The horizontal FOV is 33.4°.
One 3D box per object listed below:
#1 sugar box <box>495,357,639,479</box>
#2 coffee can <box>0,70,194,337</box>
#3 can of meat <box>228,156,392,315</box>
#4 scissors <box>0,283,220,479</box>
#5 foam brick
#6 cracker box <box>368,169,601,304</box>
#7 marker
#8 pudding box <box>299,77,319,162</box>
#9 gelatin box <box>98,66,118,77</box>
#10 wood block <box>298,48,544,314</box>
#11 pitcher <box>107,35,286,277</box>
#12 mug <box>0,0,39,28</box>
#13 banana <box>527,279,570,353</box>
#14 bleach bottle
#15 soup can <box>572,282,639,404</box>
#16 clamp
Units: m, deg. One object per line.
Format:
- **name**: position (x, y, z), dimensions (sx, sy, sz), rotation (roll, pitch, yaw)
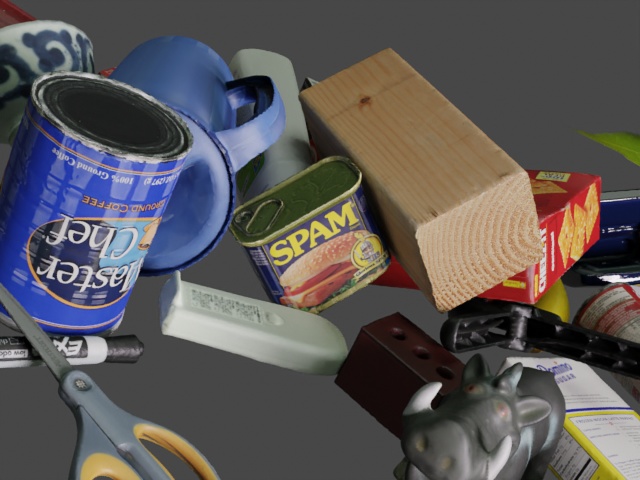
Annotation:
- **sugar box**: position (0.210, 0.157, 0.786), dimensions (0.093, 0.048, 0.176), rotation (6, 29, -37)
- **coffee can**: position (-0.151, -0.020, 0.672), dimensions (0.102, 0.140, 0.103), rotation (21, 26, -11)
- **can of meat**: position (-0.005, 0.001, 0.786), dimensions (0.102, 0.084, 0.057), rotation (-30, 34, -7)
- **scissors**: position (-0.140, 0.096, 0.586), dimensions (0.202, 0.016, 0.096), rotation (37, 31, 9)
- **foam brick**: position (0.060, 0.098, 0.749), dimensions (0.078, 0.051, 0.052), rotation (38, 28, 24)
- **cracker box**: position (0.140, -0.013, 0.935), dimensions (0.164, 0.072, 0.213), rotation (5, 15, 27)
- **marker**: position (-0.160, 0.067, 0.641), dimensions (0.120, 0.020, 0.020), rotation (3, 34, -40)
- **pudding box**: position (-0.003, -0.086, 0.994), dimensions (0.039, 0.090, 0.113), rotation (16, 26, -23)
- **gelatin box**: position (-0.158, -0.134, 1.009), dimensions (0.089, 0.030, 0.073), rotation (31, 26, 10)
- **wood block**: position (0.072, -0.052, 0.814), dimensions (0.090, 0.090, 0.206), rotation (-28, 42, -7)
- **pitcher**: position (-0.115, -0.084, 0.833), dimensions (0.149, 0.145, 0.243), rotation (18, 23, -9)
- **mug**: position (-0.278, -0.160, 0.897), dimensions (0.081, 0.093, 0.117), rotation (33, -11, 3)
- **banana**: position (0.196, 0.049, 0.991), dimensions (0.069, 0.037, 0.198), rotation (1, 29, -8)
- **bleach bottle**: position (-0.044, -0.065, 0.929), dimensions (0.068, 0.103, 0.251), rotation (8, 36, -18)
- **soup can**: position (0.280, 0.094, 0.940), dimensions (0.068, 0.069, 0.102), rotation (5, 33, -37)
- **clamp**: position (0.145, 0.067, 0.828), dimensions (0.164, 0.036, 0.210), rotation (10, 5, -14)
